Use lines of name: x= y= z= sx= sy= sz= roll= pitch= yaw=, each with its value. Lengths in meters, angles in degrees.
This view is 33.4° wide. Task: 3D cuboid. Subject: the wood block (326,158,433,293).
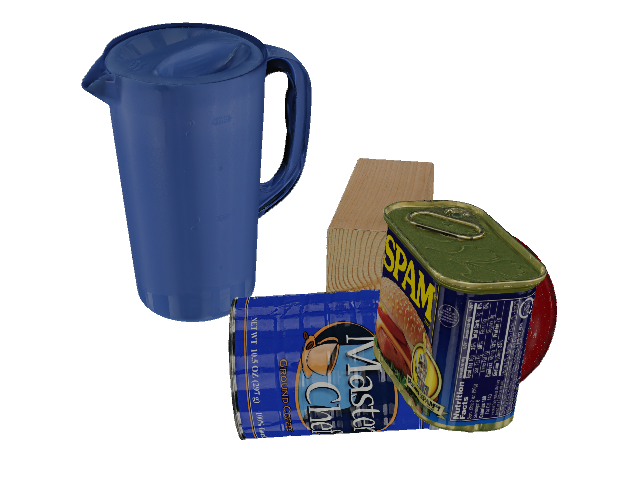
wood block: x=0.068 y=-0.011 z=1.151 sx=0.091 sy=0.090 sz=0.206 roll=5 pitch=25 yaw=9

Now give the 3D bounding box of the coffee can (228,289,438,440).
coffee can: x=0.011 y=0.087 z=0.759 sx=0.140 sy=0.103 sz=0.103 roll=-4 pitch=0 yaw=2

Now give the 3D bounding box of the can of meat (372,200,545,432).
can of meat: x=0.065 y=0.036 z=0.542 sx=0.057 sy=0.084 sz=0.102 roll=-3 pitch=24 yaw=-17

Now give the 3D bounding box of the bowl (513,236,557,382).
bowl: x=0.135 y=0.069 z=0.938 sx=0.162 sy=0.162 sz=0.055 roll=0 pitch=7 yaw=-2

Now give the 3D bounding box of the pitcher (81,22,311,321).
pitcher: x=-0.101 y=-0.056 z=0.918 sx=0.149 sy=0.243 sz=0.144 roll=15 pitch=35 yaw=20
